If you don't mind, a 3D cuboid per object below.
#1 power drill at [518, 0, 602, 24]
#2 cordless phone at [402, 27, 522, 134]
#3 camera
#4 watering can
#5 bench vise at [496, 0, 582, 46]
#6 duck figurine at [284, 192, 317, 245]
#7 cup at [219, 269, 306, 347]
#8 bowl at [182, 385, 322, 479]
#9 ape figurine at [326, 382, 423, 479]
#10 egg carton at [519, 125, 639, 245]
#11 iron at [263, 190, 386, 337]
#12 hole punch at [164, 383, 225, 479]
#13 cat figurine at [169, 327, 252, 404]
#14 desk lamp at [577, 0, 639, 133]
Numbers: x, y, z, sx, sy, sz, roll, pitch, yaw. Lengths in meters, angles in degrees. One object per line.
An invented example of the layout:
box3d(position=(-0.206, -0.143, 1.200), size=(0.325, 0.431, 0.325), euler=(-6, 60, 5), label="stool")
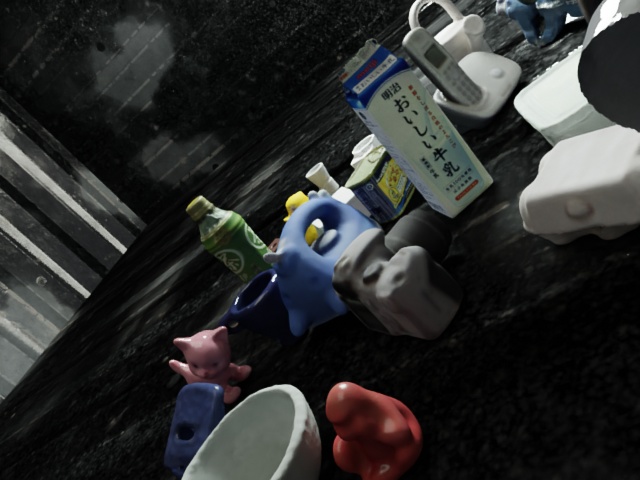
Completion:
box3d(position=(0.374, -0.374, 0.760), size=(0.229, 0.209, 0.075), euler=(-40, 19, 8), label="power drill")
box3d(position=(0.220, -0.276, 0.900), size=(0.094, 0.185, 0.148), euler=(-13, 35, 56), label="cordless phone")
box3d(position=(0.091, 0.025, 0.632), size=(0.137, 0.101, 0.142), euler=(-49, 19, -19), label="camera")
box3d(position=(0.239, -0.354, 1.021), size=(0.172, 0.194, 0.101), euler=(-13, 35, 56), label="watering can")
box3d(position=(0.351, -0.427, 0.909), size=(0.207, 0.220, 0.121), euler=(-25, 25, 43), label="bench vise")
box3d(position=(-0.021, -0.052, 1.062), size=(0.105, 0.086, 0.077), euler=(-48, 19, -14), label="duck figurine")
box3d(position=(-0.072, 0.110, 0.791), size=(0.117, 0.095, 0.091), euler=(-40, 19, 10), label="cup")
box3d(position=(-0.055, 0.223, 0.533), size=(0.167, 0.075, 0.167), euler=(-38, 19, 16), label="bowl")
box3d(position=(0.038, 0.153, 0.468), size=(0.077, 0.092, 0.076), euler=(-19, 30, 50), label="ape figurine")
box3d(position=(0.253, -0.048, 0.508), size=(0.107, 0.069, 0.150), euler=(-52, 20, -27), label="egg carton")
box3d(position=(0.007, 0.003, 0.790), size=(0.118, 0.142, 0.258), euler=(-31, 22, 33), label="iron")
box3d(position=(-0.136, 0.228, 0.664), size=(0.108, 0.091, 0.101), euler=(-21, 28, 48), label="hole punch")
box3d(position=(-0.162, 0.172, 0.801), size=(0.127, 0.118, 0.067), euler=(-28, 24, 39), label="cat figurine")
box3d(position=(0.288, -0.131, 0.389), size=(0.203, 0.214, 0.117), euler=(-51, 20, -24), label="desk lamp")
